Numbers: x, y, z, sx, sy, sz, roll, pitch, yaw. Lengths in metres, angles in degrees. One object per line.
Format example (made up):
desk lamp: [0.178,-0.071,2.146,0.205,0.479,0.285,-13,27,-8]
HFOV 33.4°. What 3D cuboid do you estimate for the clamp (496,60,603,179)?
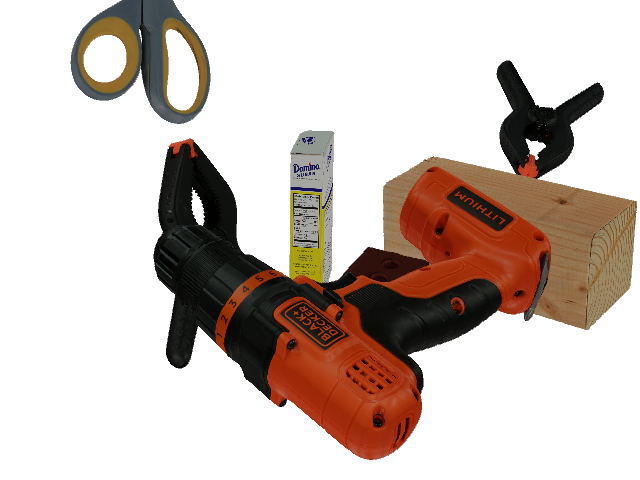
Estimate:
clamp: [0.231,-0.134,1.163,0.120,0.039,0.171,19,49,18]

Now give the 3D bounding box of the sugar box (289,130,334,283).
sugar box: [-0.011,-0.032,1.242,0.048,0.176,0.093,2,22,7]

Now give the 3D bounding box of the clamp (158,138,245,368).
clamp: [-0.103,0.006,1.037,0.036,0.210,0.164,-9,1,37]

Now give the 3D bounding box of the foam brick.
foam brick: [0.043,0.049,0.794,0.053,0.051,0.078,13,35,24]

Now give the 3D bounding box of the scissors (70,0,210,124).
scissors: [-0.124,-0.168,0.687,0.096,0.202,0.016,-9,-14,-25]

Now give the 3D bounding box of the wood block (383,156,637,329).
wood block: [0.166,-0.004,0.962,0.206,0.090,0.090,17,32,35]

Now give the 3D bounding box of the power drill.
power drill: [0.024,0.023,0.601,0.187,0.057,0.185,-28,53,-35]
